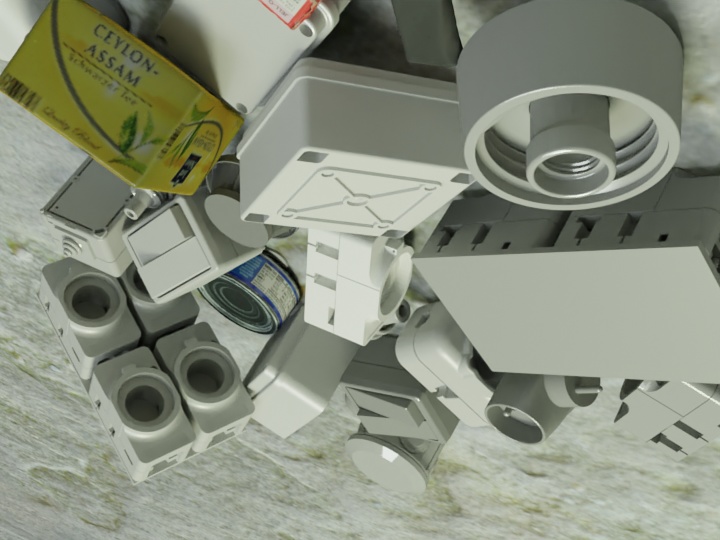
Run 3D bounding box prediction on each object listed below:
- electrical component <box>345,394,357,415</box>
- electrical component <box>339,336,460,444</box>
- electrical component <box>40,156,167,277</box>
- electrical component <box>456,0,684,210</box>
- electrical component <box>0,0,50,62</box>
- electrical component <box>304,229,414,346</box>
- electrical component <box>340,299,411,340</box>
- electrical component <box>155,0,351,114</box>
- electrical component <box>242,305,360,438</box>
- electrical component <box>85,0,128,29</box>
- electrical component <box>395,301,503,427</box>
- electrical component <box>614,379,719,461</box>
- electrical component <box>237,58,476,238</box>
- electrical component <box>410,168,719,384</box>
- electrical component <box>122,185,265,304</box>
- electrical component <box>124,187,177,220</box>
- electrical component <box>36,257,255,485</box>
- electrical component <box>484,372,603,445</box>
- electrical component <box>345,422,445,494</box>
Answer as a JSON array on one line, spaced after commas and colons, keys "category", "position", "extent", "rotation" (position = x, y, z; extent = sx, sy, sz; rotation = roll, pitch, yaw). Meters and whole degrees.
[{"category": "electrical component", "position": [0.003, 0.111, 0.928], "extent": [0.035, 0.035, 0.061], "rotation": [31, 153, 5]}, {"category": "electrical component", "position": [0.030, 0.095, 0.851], "extent": [0.096, 0.061, 0.061], "rotation": [6, 141, 39]}, {"category": "electrical component", "position": [-0.199, -0.040, 0.840], "extent": [0.062, 0.096, 0.061], "rotation": [22, 149, 19]}, {"category": "electrical component", "position": [0.099, -0.069, 0.507], "extent": [0.108, 0.060, 0.108], "rotation": [3, 151, 2]}, {"category": "electrical component", "position": [-0.234, -0.165, 0.744], "extent": [0.079, 0.044, 0.077], "rotation": [2, 138, 43]}, {"category": "electrical component", "position": [0.000, 0.000, 0.732], "extent": [0.056, 0.050, 0.089], "rotation": [21, 130, 20]}, {"category": "electrical component", "position": [0.009, 0.030, 0.797], "extent": [0.062, 0.043, 0.043], "rotation": [-2, 135, 44]}, {"category": "electrical component", "position": [-0.056, -0.145, 0.588], "extent": [0.078, 0.057, 0.113], "rotation": [40, 150, -10]}, {"category": "electrical component", "position": [-0.056, 0.086, 0.906], "extent": [0.057, 0.078, 0.113], "rotation": [34, 150, -7]}, {"category": "electrical component", "position": [-0.185, -0.153, 0.703], "extent": [0.045, 0.055, 0.045], "rotation": [24, 149, 16]}, {"category": "electrical component", "position": [0.081, 0.065, 0.766], "extent": [0.095, 0.053, 0.059], "rotation": [43, 149, -17]}, {"category": "electrical component", "position": [0.200, 0.072, 0.665], "extent": [0.056, 0.050, 0.089], "rotation": [31, 150, 3]}, {"category": "electrical component", "position": [-0.003, -0.064, 0.609], "extent": [0.109, 0.056, 0.109], "rotation": [6, 160, -23]}, {"category": "electrical component", "position": [0.137, 0.005, 0.618], "extent": [0.186, 0.060, 0.105], "rotation": [-2, 135, 45]}, {"category": "electrical component", "position": [-0.132, -0.018, 0.805], "extent": [0.096, 0.061, 0.061], "rotation": [-26, 91, 39]}, {"category": "electrical component", "position": [-0.153, -0.063, 0.798], "extent": [0.035, 0.061, 0.035], "rotation": [24, 149, 16]}, {"category": "electrical component", "position": [-0.178, 0.066, 0.892], "extent": [0.186, 0.105, 0.060], "rotation": [58, 150, 16]}, {"category": "electrical component", "position": [0.130, 0.072, 0.705], "extent": [0.079, 0.077, 0.044], "rotation": [-9, 129, 49]}, {"category": "electrical component", "position": [0.032, 0.158, 0.952], "extent": [0.080, 0.051, 0.080], "rotation": [24, 149, 16]}]
